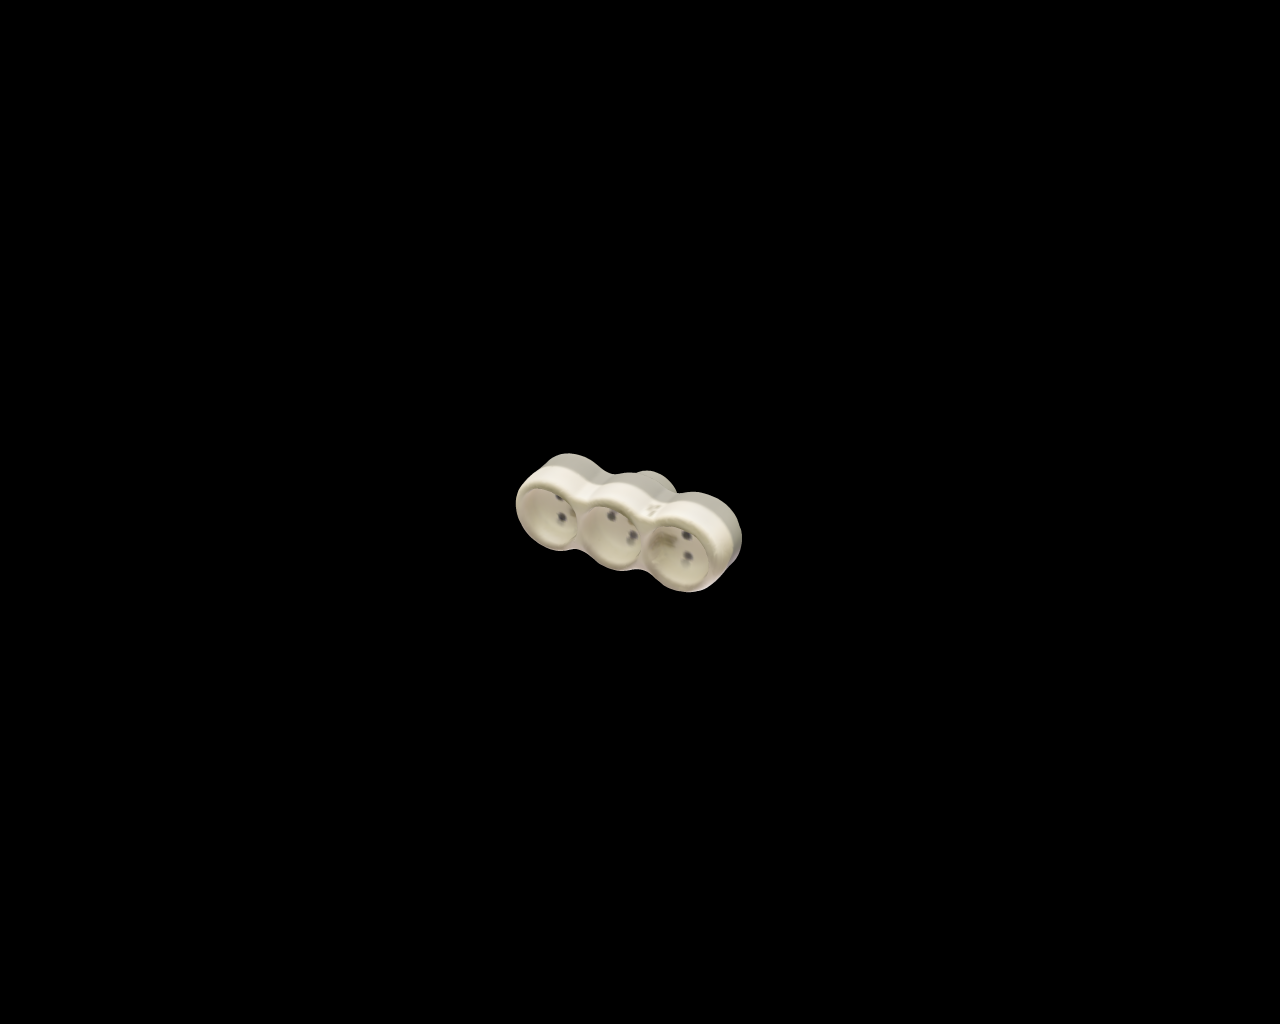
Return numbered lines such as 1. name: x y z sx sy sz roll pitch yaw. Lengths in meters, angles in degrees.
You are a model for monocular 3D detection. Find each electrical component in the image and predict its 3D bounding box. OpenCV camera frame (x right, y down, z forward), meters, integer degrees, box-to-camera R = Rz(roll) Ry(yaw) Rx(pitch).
1. electrical component: 0.001 -0.003 0.650 0.138 0.052 0.074 17 36 24
